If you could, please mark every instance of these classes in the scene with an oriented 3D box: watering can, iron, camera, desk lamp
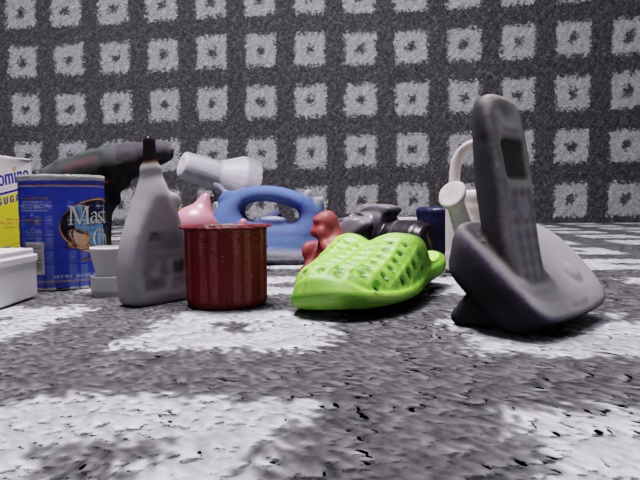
[{"bbox_3d":[0.229,-0.050,0.823,0.100,0.194,0.173,1,4,18],"label":"watering can"},{"bbox_3d":[-0.073,-0.031,1.002,0.258,0.141,0.119,0,4,5],"label":"iron"},{"bbox_3d":[0.103,-0.007,0.899,0.136,0.101,0.144,2,5,40],"label":"camera"},{"bbox_3d":[-0.228,-0.081,1.239,0.204,0.213,0.117,-3,4,-31],"label":"desk lamp"}]

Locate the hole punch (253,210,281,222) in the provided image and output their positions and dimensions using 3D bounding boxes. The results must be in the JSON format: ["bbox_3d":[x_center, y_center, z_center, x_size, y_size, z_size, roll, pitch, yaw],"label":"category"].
[{"bbox_3d":[-0.125,-0.014,1.143,0.101,0.091,0.108,-1,4,1],"label":"hole punch"}]

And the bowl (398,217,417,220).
[{"bbox_3d":[0.161,-0.010,1.158,0.167,0.075,0.167,-1,4,0],"label":"bowl"}]

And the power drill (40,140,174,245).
[{"bbox_3d":[-0.352,-0.059,0.959,0.229,0.208,0.076,0,4,5],"label":"power drill"}]

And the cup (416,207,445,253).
[{"bbox_3d":[0.228,-0.013,1.033,0.092,0.095,0.117,-3,4,-30],"label":"cup"}]

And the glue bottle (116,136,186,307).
[{"bbox_3d":[-0.173,-0.021,0.596,0.037,0.173,0.078,2,5,38],"label":"glue bottle"}]

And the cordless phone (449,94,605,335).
[{"bbox_3d":[0.172,-0.023,0.474,0.093,0.185,0.148,3,5,43],"label":"cordless phone"}]

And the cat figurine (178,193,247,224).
[{"bbox_3d":[-0.144,-0.003,0.742,0.127,0.118,0.067,1,4,28],"label":"cat figurine"}]

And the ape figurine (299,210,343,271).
[{"bbox_3d":[0.008,0.003,0.833,0.076,0.092,0.077,-1,4,-10],"label":"ape figurine"}]
